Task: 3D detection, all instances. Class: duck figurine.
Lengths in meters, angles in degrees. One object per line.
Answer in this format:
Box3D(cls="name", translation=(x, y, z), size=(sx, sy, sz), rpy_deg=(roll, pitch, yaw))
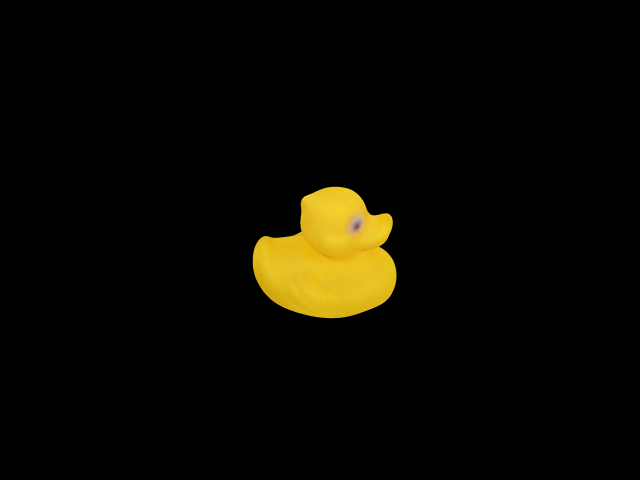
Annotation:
Box3D(cls="duck figurine", translation=(0.004, 0.001, 0.400), size=(0.104, 0.086, 0.077), rpy_deg=(2, 43, 2))
